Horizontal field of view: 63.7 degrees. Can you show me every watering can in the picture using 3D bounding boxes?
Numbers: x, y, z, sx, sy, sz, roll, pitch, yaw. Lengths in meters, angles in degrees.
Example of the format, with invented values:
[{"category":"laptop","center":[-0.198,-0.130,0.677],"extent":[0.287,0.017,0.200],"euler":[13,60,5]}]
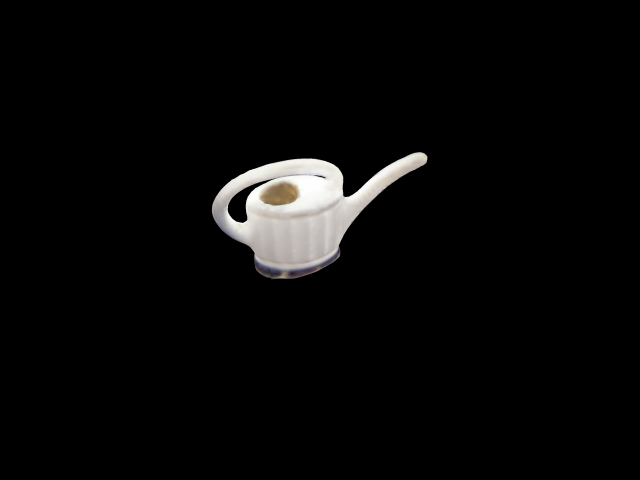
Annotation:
[{"category":"watering can","center":[0.003,-0.043,0.850],"extent":[0.348,0.219,0.106],"euler":[-8,45,-8]}]
